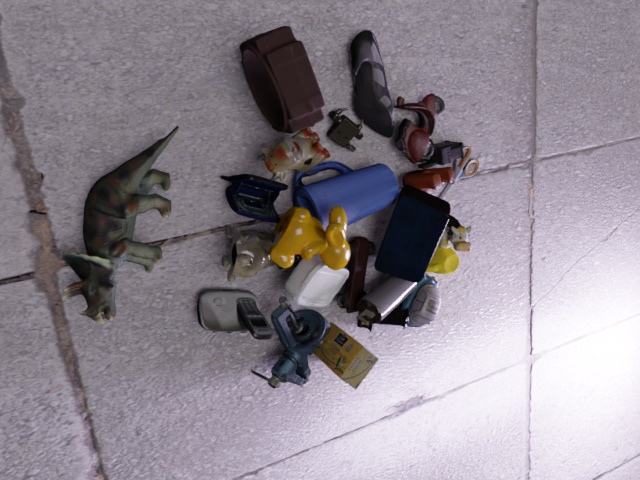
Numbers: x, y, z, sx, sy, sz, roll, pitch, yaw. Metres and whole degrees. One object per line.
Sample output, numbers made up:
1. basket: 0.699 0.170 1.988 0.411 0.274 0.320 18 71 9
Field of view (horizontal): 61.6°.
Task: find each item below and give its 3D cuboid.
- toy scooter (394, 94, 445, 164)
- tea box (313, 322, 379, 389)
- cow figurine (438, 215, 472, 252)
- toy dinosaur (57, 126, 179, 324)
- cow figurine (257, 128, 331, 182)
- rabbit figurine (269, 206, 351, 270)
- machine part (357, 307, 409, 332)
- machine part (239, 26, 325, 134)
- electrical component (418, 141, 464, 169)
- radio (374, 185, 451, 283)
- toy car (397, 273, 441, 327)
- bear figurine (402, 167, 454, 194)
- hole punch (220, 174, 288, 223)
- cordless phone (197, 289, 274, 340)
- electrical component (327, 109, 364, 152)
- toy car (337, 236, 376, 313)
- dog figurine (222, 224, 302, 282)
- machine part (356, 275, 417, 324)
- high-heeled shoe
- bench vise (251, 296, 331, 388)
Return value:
1. toy scooter: 0.236 -0.291 1.355 0.135 0.075 0.183 16 92 -30
2. tea box: 0.058 0.288 1.356 0.068 0.170 0.098 42 81 -29
3. cow figurine: 0.351 -0.025 1.426 0.068 0.167 0.098 2 103 -22
4. toy dinosaur: -0.407 -0.045 1.078 0.192 0.131 0.404 8 92 -29
5. cow figurine: -0.057 -0.187 1.178 0.127 0.195 0.085 -36 87 12
6. rabbit figurine: -0.002 -0.004 1.164 0.173 0.122 0.162 32 122 -16
7. machine part: 0.169 0.205 1.437 0.139 0.039 0.084 2 99 11
8. machine part: -0.083 -0.326 1.113 0.087 0.202 0.200 -29 114 -16
9. electrical component: 0.310 -0.224 1.411 0.119 0.075 0.047 -17 111 -19
10. radio: 0.231 -0.010 1.348 0.131 0.073 0.229 21 124 7
11. toy car: 0.283 0.175 1.480 0.109 0.103 0.161 26 92 -30
12. bear figurine: 0.277 -0.083 1.398 0.120 0.132 0.195 -21 107 -48
13. hole punch: -0.145 -0.092 1.189 0.142 0.116 0.092 9 91 -30
14. cordless phone: -0.190 0.180 1.197 0.146 0.184 0.088 5 105 -28
15. electrical component: 0.061 -0.268 1.293 0.102 0.045 0.078 25 119 -27
16. toy car: 0.090 0.089 1.389 0.089 0.053 0.202 -6 108 -46
17. dog figurine: -0.112 0.033 1.212 0.190 0.172 0.121 5 112 -20
18. machine part: 0.177 0.142 1.403 0.243 0.079 0.079 -35 117 -36
19. high-heeled shoe: 0.135 -0.377 1.304 0.248 0.086 0.145 55 44 -44
20. bench vise: -0.071 0.236 1.296 0.224 0.129 0.240 -39 134 -21
